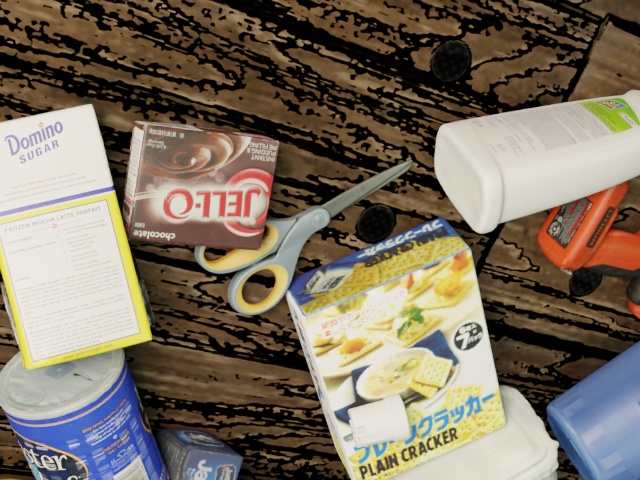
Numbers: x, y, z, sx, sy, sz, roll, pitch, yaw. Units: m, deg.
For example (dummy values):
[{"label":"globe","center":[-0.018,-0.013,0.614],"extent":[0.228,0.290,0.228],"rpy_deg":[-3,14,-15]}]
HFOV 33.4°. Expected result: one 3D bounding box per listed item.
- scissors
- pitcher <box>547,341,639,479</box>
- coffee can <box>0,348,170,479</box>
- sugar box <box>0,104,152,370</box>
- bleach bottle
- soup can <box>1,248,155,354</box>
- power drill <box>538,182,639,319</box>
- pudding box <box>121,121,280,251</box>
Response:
[{"label":"scissors","center":[-0.006,0.001,0.905],"extent":[0.201,0.016,0.096],"rpy_deg":[-16,111,-15]},{"label":"pitcher","center":[0.356,0.150,1.070],"extent":[0.243,0.145,0.149],"rpy_deg":[-31,123,-1]},{"label":"coffee can","center":[-0.189,0.157,0.864],"extent":[0.102,0.103,0.140],"rpy_deg":[-20,123,-12]},{"label":"sugar box","center":[-0.188,-0.002,0.771],"extent":[0.093,0.048,0.176],"rpy_deg":[-14,89,-15]},{"label":"bleach bottle","center":[0.230,-0.079,0.913],"extent":[0.250,0.103,0.068],"rpy_deg":[-13,132,-15]},{"label":"soup can","center":[-0.187,0.051,0.829],"extent":[0.102,0.068,0.068],"rpy_deg":[-18,122,-13]},{"label":"power drill","center":[0.312,-0.015,1.009],"extent":[0.187,0.057,0.184],"rpy_deg":[19,108,-29]},{"label":"pudding box","center":[-0.094,-0.042,0.827],"extent":[0.113,0.039,0.090],"rpy_deg":[5,102,-24]}]
